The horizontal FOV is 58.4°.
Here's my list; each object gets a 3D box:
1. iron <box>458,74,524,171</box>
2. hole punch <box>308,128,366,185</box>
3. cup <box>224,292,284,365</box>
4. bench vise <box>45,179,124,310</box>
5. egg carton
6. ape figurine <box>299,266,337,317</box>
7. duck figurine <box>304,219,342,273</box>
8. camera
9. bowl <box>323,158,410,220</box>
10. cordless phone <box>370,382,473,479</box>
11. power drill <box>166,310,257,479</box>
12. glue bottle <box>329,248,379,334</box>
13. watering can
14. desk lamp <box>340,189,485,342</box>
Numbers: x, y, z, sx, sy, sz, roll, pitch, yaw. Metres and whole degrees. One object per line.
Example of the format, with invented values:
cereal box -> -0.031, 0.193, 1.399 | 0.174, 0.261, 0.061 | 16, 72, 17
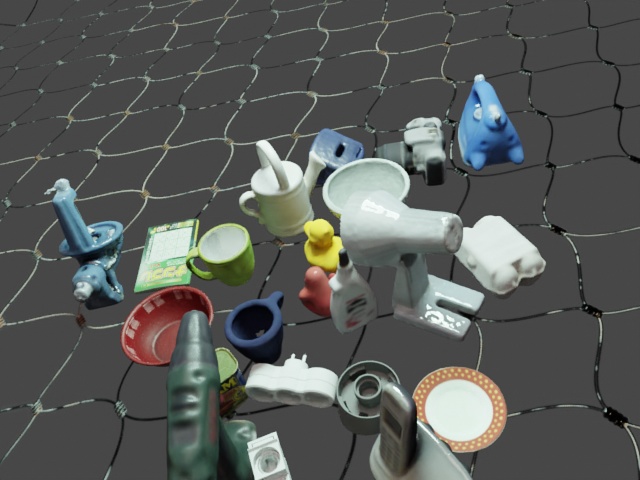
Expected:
iron -> 0.337, -0.259, 1.167 | 0.118, 0.142, 0.258 | -8, 45, 7
hole punch -> 0.038, -0.175, 1.198 | 0.100, 0.091, 0.109 | 7, 49, 21
cup -> -0.088, 0.147, 0.913 | 0.091, 0.095, 0.118 | 18, 53, 29
bench vise -> -0.420, 0.006, 1.048 | 0.121, 0.220, 0.206 | -26, 46, -11
egg carton -> 0.291, 0.026, 0.951 | 0.107, 0.069, 0.150 | -26, 46, -11
ape figurine -> 0.000, 0.079, 0.958 | 0.078, 0.092, 0.076 | -15, 45, 0
duck figurine -> 0.009, 0.004, 1.034 | 0.078, 0.086, 0.104 | -38, 49, -22
camera -> 0.184, -0.185, 1.164 | 0.136, 0.101, 0.143 | -6, 45, 9
bowl -> 0.092, -0.078, 1.101 | 0.167, 0.075, 0.167 | -7, 45, 8
cordless phone -> 0.119, 0.261, 0.683 | 0.094, 0.185, 0.147 | -35, 48, -19
power drill -> -0.147, 0.238, 0.758 | 0.075, 0.209, 0.229 | -11, 45, 4
glue bottle -> 0.046, 0.075, 0.893 | 0.078, 0.173, 0.037 | -29, 46, -13
watering can -> -0.073, -0.110, 1.090 | 0.100, 0.194, 0.173 | 28, 58, 35
desk lamp -> 0.145, 0.028, 0.885 | 0.202, 0.214, 0.118 | 18, 53, 29
